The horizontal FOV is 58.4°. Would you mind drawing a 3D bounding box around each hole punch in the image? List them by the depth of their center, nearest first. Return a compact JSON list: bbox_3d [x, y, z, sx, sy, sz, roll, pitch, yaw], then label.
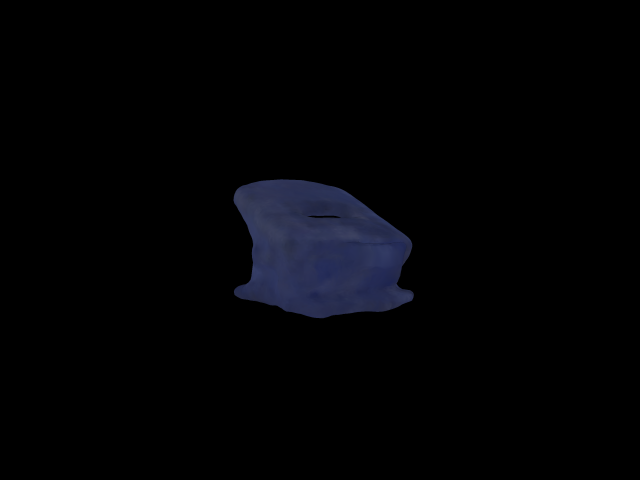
[{"bbox_3d":[0.004,0.001,0.400,0.109,0.091,0.100,-2,3,-35],"label":"hole punch"}]
